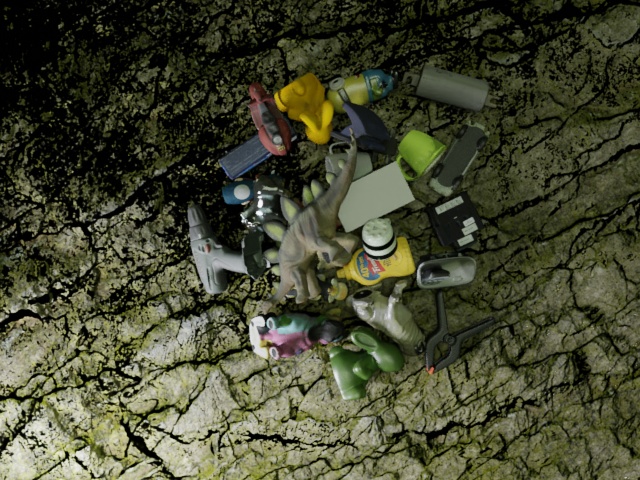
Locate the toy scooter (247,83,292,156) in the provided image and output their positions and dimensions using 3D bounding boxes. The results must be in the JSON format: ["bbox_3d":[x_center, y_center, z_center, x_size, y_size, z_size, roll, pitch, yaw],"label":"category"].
[{"bbox_3d":[-0.122,-0.287,1.253,0.075,0.135,0.183,-23,92,0],"label":"toy scooter"}]

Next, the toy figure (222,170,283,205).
[{"bbox_3d":[-0.167,-0.130,1.359,0.154,0.058,0.064,-16,129,0],"label":"toy figure"}]

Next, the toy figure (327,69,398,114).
[{"bbox_3d":[0.105,-0.371,1.332,0.180,0.082,0.089,-13,89,0],"label":"toy figure"}]

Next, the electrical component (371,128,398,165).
[{"bbox_3d":[0.162,-0.239,1.362,0.063,0.021,0.094,11,92,2],"label":"electrical component"}]

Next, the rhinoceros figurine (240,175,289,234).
[{"bbox_3d":[-0.139,-0.067,1.328,0.112,0.073,0.190,2,119,-20],"label":"rhinoceros figurine"}]

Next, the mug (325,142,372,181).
[{"bbox_3d":[0.071,-0.193,1.343,0.107,0.081,0.109,-13,85,-10],"label":"mug"}]

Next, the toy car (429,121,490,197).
[{"bbox_3d":[0.347,-0.203,1.342,0.073,0.056,0.201,32,91,7],"label":"toy car"}]

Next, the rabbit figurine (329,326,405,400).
[{"bbox_3d":[0.120,0.293,1.325,0.170,0.121,0.159,-21,83,10],"label":"rabbit figurine"}]

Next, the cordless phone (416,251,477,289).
[{"bbox_3d":[0.310,0.073,1.285,0.147,0.184,0.088,-6,87,2],"label":"cordless phone"}]

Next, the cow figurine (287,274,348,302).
[{"bbox_3d":[-0.013,0.116,1.339,0.167,0.098,0.068,6,86,2],"label":"cow figurine"}]

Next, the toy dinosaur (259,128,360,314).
[{"bbox_3d":[-0.017,-0.023,1.228,0.199,0.105,0.471,41,105,17],"label":"toy dinosaur"}]

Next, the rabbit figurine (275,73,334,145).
[{"bbox_3d":[-0.016,-0.314,1.316,0.122,0.162,0.173,-29,108,-10],"label":"rabbit figurine"}]

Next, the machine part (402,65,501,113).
[{"bbox_3d":[0.325,-0.374,1.326,0.243,0.079,0.079,17,92,1],"label":"machine part"}]

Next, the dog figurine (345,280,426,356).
[{"bbox_3d":[0.166,0.210,1.344,0.173,0.121,0.190,-4,112,34],"label":"dog figurine"}]

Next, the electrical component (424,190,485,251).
[{"bbox_3d":[0.339,-0.042,1.344,0.115,0.058,0.134,-24,91,4],"label":"electrical component"}]

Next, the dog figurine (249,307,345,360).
[{"bbox_3d":[-0.046,0.226,1.346,0.219,0.192,0.108,-5,88,-32],"label":"dog figurine"}]

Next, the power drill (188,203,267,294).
[{"bbox_3d":[-0.236,0.019,1.317,0.207,0.086,0.231,-2,99,29],"label":"power drill"}]

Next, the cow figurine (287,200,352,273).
[{"bbox_3d":[-0.003,-0.004,1.334,0.195,0.085,0.127,39,130,12],"label":"cow figurine"}]

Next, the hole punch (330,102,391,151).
[{"bbox_3d":[0.105,-0.270,1.294,0.116,0.142,0.092,33,109,34],"label":"hole punch"}]

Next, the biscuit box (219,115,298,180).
[{"bbox_3d":[-0.156,-0.230,1.353,0.203,0.059,0.063,-34,91,2],"label":"biscuit box"}]
